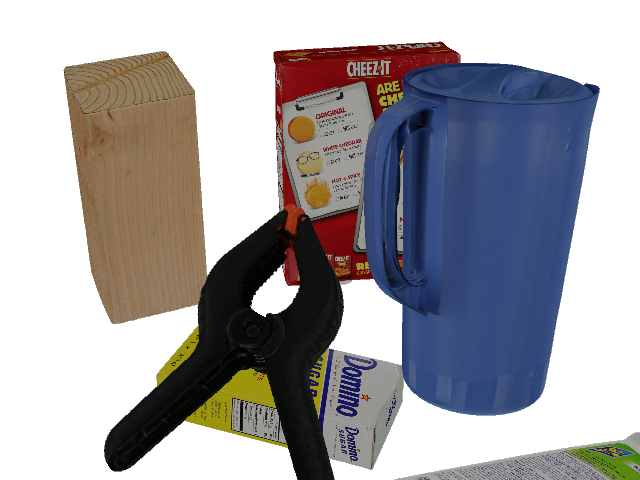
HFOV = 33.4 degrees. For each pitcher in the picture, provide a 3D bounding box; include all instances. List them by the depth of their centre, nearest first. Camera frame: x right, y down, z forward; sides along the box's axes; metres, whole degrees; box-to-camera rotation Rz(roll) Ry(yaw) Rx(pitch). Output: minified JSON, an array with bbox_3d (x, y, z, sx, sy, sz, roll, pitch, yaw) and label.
[{"bbox_3d":[0.110,0.000,0.764,0.149,0.243,0.145,5,20,9],"label":"pitcher"}]

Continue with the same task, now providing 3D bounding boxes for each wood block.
[{"bbox_3d":[-0.155,-0.043,0.909,0.090,0.206,0.090,-13,36,-18],"label":"wood block"}]

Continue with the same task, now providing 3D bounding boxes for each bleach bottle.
[{"bbox_3d":[0.158,0.161,0.626,0.250,0.068,0.103,-7,20,-22],"label":"bleach bottle"}]

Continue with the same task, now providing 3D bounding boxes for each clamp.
[{"bbox_3d":[-0.025,0.062,0.562,0.120,0.171,0.039,21,-24,13],"label":"clamp"}]

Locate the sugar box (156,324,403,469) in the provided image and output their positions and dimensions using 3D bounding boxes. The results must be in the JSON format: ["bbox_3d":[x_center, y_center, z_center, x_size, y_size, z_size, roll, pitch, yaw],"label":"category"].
[{"bbox_3d":[-0.030,0.117,0.835,0.176,0.048,0.093,9,27,15],"label":"sugar box"}]

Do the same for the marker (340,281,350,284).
[{"bbox_3d":[0.016,-0.007,1.186,0.020,0.121,0.020,-10,28,5],"label":"marker"}]

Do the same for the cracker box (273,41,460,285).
[{"bbox_3d":[0.042,-0.072,0.997,0.164,0.214,0.072,-4,21,-8],"label":"cracker box"}]
